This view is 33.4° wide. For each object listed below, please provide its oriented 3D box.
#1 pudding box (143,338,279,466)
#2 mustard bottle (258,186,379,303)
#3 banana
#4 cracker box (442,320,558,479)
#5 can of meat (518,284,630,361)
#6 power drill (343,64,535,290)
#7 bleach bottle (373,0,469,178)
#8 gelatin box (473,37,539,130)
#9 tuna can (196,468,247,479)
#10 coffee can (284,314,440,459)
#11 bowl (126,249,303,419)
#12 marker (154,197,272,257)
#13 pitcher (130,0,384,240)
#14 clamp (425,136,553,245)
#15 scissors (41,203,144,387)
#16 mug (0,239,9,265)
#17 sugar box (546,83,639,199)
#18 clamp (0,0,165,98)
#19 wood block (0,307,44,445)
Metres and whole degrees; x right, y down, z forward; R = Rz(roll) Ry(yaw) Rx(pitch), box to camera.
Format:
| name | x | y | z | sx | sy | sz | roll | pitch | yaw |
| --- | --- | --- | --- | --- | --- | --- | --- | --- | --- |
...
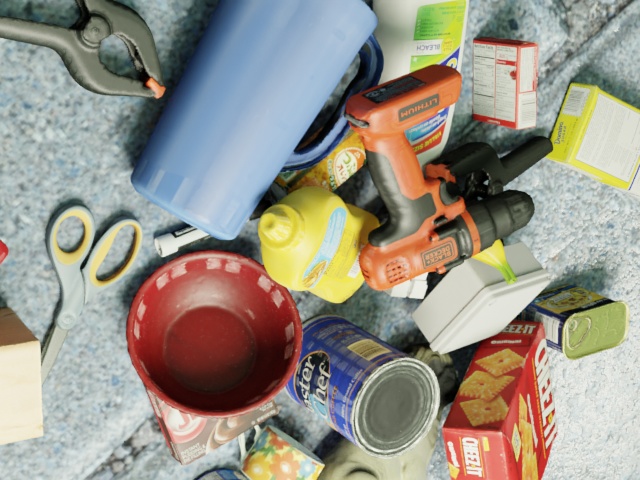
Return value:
| name | x | y | z | sx | sy | sz | roll | pitch | yaw |
| --- | --- | --- | --- | --- | --- | --- | --- | --- | --- |
| pudding box | -0.106 | 0.153 | 1.042 | 0.113 | 0.039 | 0.090 | -28 | 116 | -23 |
| mustard bottle | -0.007 | 0.001 | 0.985 | 0.096 | 0.058 | 0.191 | -64 | 156 | 1 |
| banana | 0.098 | 0.007 | 1.072 | 0.037 | 0.198 | 0.069 | 55 | 38 | -64 |
| cracker box | 0.202 | 0.210 | 1.163 | 0.213 | 0.072 | 0.164 | -51 | 135 | -54 |
| can of meat | 0.294 | 0.093 | 1.244 | 0.101 | 0.084 | 0.057 | -12 | 110 | -28 |
| power drill | 0.107 | -0.061 | 0.981 | 0.184 | 0.057 | 0.187 | -23 | 116 | -16 |
| bleach bottle | 0.098 | -0.141 | 1.071 | 0.102 | 0.068 | 0.251 | -14 | 114 | -35 |
| gelatin box | 0.193 | -0.165 | 1.114 | 0.030 | 0.073 | 0.089 | -11 | 109 | -29 |
| tuna can | -0.100 | 0.277 | 1.085 | 0.086 | 0.034 | 0.086 | -9 | 109 | -29 |
| coffee can | 0.037 | 0.143 | 1.066 | 0.102 | 0.140 | 0.103 | -9 | 108 | -30 |
| bowl | -0.100 | 0.093 | 0.992 | 0.162 | 0.055 | 0.162 | 4 | 66 | -10 |
| marker | -0.099 | -0.014 | 1.010 | 0.121 | 0.020 | 0.020 | -22 | 115 | -25 |
| pitcher | -0.055 | -0.122 | 0.944 | 0.149 | 0.145 | 0.243 | 30 | 91 | 10 |
| clamp | 0.179 | -0.059 | 1.132 | 0.209 | 0.036 | 0.164 | 26 | 86 | -53 |
| scissors | -0.236 | 0.052 | 0.948 | 0.096 | 0.016 | 0.201 | 43 | 80 | -32 |
| mug | -0.302 | 0.019 | 0.861 | 0.081 | 0.093 | 0.117 | -53 | 154 | -14 |
| sugar box | 0.346 | -0.111 | 1.242 | 0.175 | 0.048 | 0.093 | 18 | 94 | -38 |
| clamp | -0.192 | -0.187 | 0.892 | 0.171 | 0.039 | 0.120 | 32 | 91 | -34 |
| wood block | -0.339 | 0.124 | 0.859 | 0.205 | 0.091 | 0.090 | -8 | 109 | -30 |
